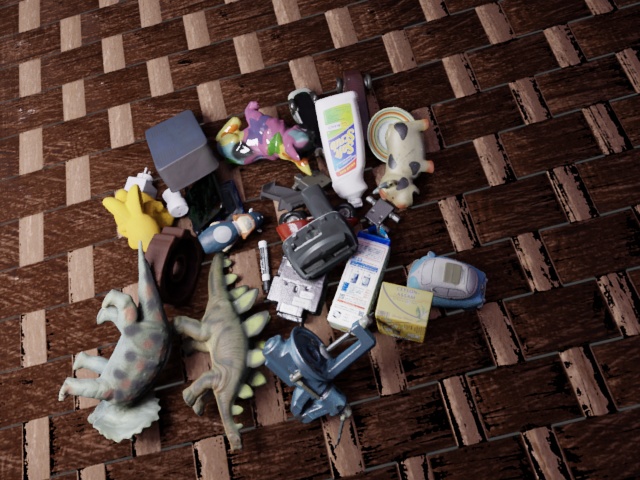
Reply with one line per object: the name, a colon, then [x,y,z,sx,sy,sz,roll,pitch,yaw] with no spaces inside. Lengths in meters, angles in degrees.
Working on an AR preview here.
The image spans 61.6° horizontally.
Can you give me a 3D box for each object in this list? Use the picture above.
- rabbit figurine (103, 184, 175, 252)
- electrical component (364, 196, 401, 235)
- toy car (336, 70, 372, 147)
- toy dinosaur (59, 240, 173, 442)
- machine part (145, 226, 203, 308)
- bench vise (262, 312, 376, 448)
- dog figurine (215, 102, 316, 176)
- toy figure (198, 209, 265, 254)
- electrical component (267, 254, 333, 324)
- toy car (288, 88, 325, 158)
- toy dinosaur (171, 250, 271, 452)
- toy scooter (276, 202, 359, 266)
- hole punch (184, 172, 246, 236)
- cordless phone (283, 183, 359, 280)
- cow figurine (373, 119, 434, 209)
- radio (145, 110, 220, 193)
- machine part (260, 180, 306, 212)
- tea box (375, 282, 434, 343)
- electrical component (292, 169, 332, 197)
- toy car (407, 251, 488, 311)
rabbit figurine: [-0.389,-0.045,1.177,0.122,0.162,0.173,-27,38,-8]
electrical component: [0.131,-0.057,1.197,0.094,0.021,0.063,40,80,20]
toy car: [0.090,-0.315,1.287,0.089,0.053,0.202,-9,72,0]
toy dinosaur: [-0.360,0.221,1.042,0.192,0.131,0.404,27,94,-19]
machine part: [-0.316,0.058,1.145,0.056,0.179,0.179,9,71,13]
bench vise: [0.020,0.233,1.005,0.240,0.129,0.223,-41,91,16]
dog figurine: [-0.113,-0.209,1.229,0.191,0.108,0.219,-44,59,-3]
toy figure: [-0.191,-0.020,1.186,0.154,0.064,0.058,-27,27,-16]
electrical component: [-0.045,0.106,1.137,0.115,0.058,0.134,15,79,16]
toy car: [-0.017,-0.281,1.291,0.073,0.056,0.202,-22,68,-7]
toy dinosaur: [-0.196,0.191,1.112,0.199,0.105,0.471,-15,62,-5]
toy scooter: [-0.002,-0.004,1.170,0.184,0.075,0.135,-9,83,10]
hole punch: [-0.243,-0.080,1.240,0.116,0.092,0.142,-35,67,27]
cordless phone: [-0.020,-0.025,1.104,0.147,0.088,0.184,-32,61,4]
cow figurine: [0.181,-0.166,1.188,0.127,0.085,0.194,-2,85,-8]
radio: [-0.323,-0.213,1.253,0.131,0.073,0.230,-29,41,-5]
machine part: [-0.082,-0.096,1.204,0.084,0.039,0.139,-28,35,-31]
tea box: [0.162,0.142,1.034,0.098,0.169,0.068,12,71,11]
electrical component: [-0.019,-0.121,1.236,0.102,0.045,0.078,31,48,16]
toy car: [0.256,0.083,1.080,0.162,0.102,0.109,11,72,15]
